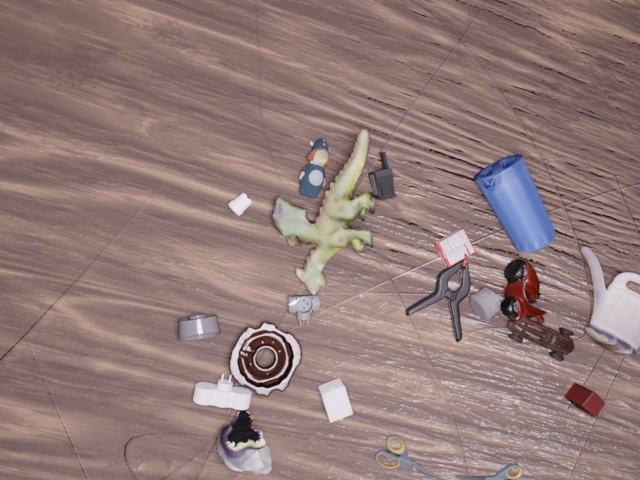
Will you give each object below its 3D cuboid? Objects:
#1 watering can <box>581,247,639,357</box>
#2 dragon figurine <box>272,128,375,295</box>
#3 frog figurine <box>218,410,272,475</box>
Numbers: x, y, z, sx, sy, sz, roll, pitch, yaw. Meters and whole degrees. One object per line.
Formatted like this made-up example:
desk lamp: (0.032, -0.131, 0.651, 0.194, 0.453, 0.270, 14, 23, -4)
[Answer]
watering can: (0.806, 0.182, 1.414, 0.346, 0.104, 0.225, 31, 87, -10)
dragon figurine: (0.004, -0.063, 1.253, 0.243, 0.124, 0.405, -3, 105, -4)
frog figurine: (-0.182, 0.517, 1.250, 0.124, 0.138, 0.156, -35, 135, -41)
